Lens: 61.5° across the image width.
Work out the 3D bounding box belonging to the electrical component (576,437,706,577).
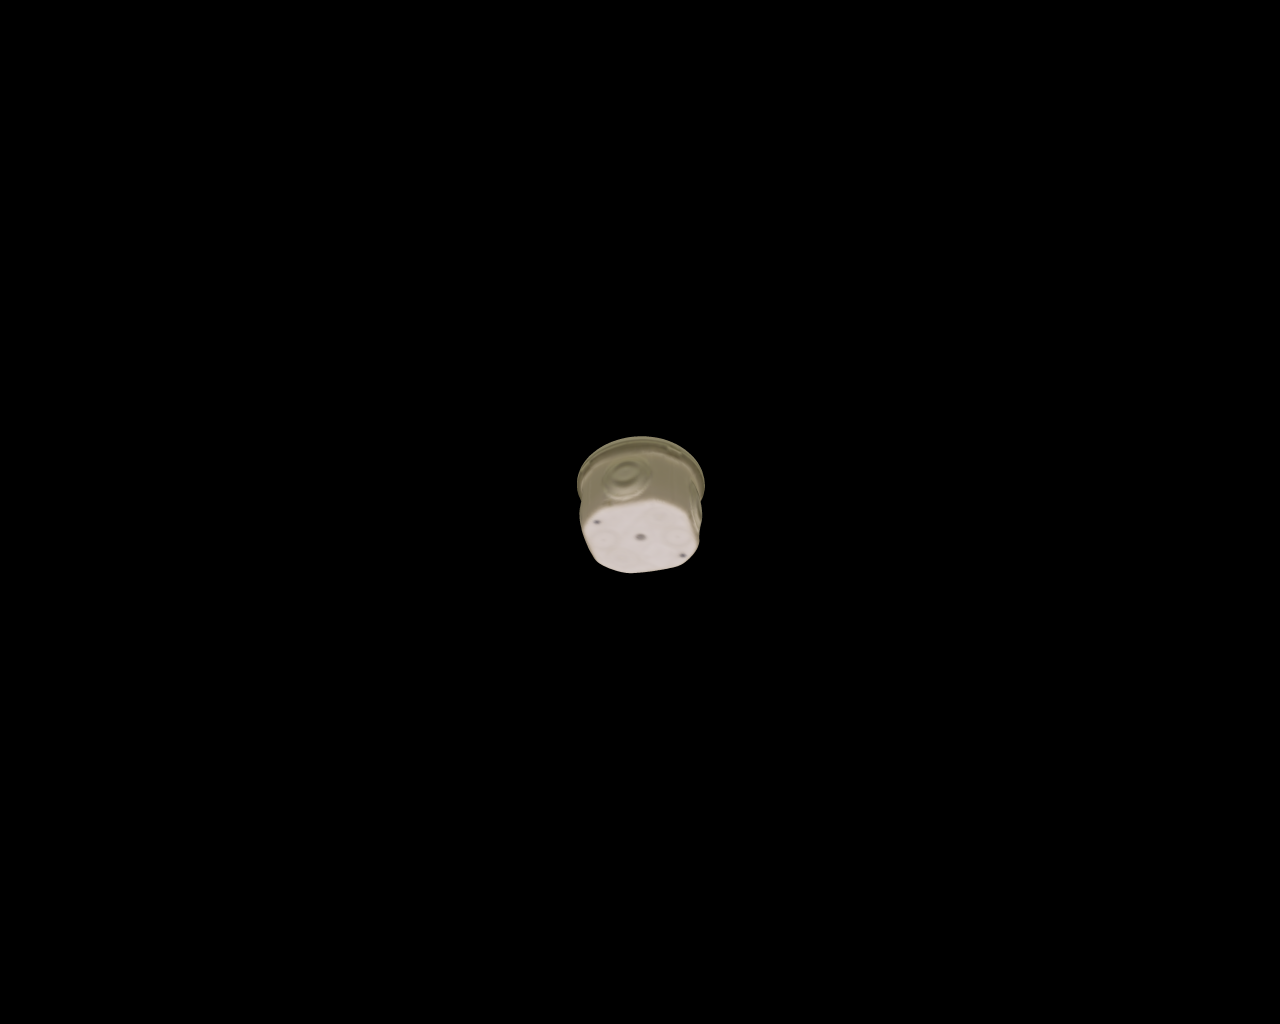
[{"bbox_3d":[0.001,-0.003,0.650,0.080,0.051,0.080,0,-42,0],"label":"electrical component"}]
